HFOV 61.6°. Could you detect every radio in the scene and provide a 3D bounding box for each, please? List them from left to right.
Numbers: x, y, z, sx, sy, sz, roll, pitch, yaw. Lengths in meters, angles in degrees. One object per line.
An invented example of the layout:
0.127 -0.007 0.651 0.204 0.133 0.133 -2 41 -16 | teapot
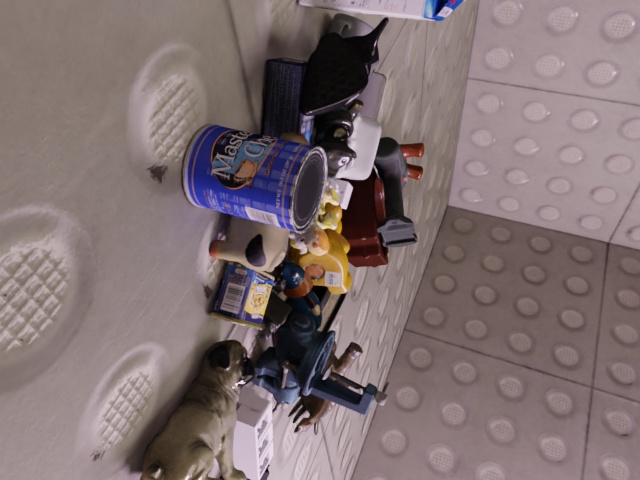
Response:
-0.016 0.142 1.110 0.131 0.073 0.229 86 26 -47 | radio

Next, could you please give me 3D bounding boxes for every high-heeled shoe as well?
0.019 -0.226 0.766 0.249 0.086 0.145 -51 -174 -31 | high-heeled shoe

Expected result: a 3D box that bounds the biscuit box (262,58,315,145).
-0.047 -0.157 0.783 0.059 0.063 0.202 -43 145 -60 | biscuit box

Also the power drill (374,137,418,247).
0.160 -0.092 1.124 0.231 0.086 0.207 56 34 -62 | power drill

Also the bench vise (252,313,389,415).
-0.003 0.245 0.942 0.129 0.241 0.223 -40 149 -64 | bench vise

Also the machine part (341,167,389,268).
0.094 -0.046 1.179 0.201 0.087 0.201 38 46 -72 | machine part

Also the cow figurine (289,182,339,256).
-0.026 -0.034 0.870 0.068 0.098 0.167 56 27 -33 | cow figurine

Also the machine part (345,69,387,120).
0.077 -0.247 1.069 0.079 0.079 0.243 -15 119 -70 | machine part

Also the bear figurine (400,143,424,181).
0.197 -0.168 1.427 0.120 0.132 0.196 83 22 -44 | bear figurine

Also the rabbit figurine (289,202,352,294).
-0.002 -0.003 1.020 0.173 0.122 0.162 -75 160 -52 | rabbit figurine

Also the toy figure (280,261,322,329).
-0.038 0.096 0.958 0.058 0.064 0.154 -79 155 -56 | toy figure

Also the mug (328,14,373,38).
0.039 -0.311 0.893 0.107 0.081 0.109 -67 169 9 | mug

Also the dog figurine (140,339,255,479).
-0.164 0.228 0.723 0.172 0.121 0.190 45 47 -74 | dog figurine

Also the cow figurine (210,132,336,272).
-0.060 -0.052 0.727 0.085 0.127 0.194 9 98 -75 | cow figurine

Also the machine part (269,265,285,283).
-0.087 0.012 0.849 0.138 0.039 0.084 80 22 -50 | machine part

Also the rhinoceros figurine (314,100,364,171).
0.014 -0.180 0.849 0.190 0.073 0.112 -105 -147 -53 | rhinoceros figurine

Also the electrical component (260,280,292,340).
-0.086 0.107 0.884 0.102 0.078 0.045 -39 166 -53 | electrical component

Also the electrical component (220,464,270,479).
-0.148 0.461 1.000 0.134 0.058 0.115 68 39 -63 | electrical component

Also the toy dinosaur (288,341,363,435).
0.006 0.313 1.238 0.198 0.105 0.471 -62 175 20 | toy dinosaur
